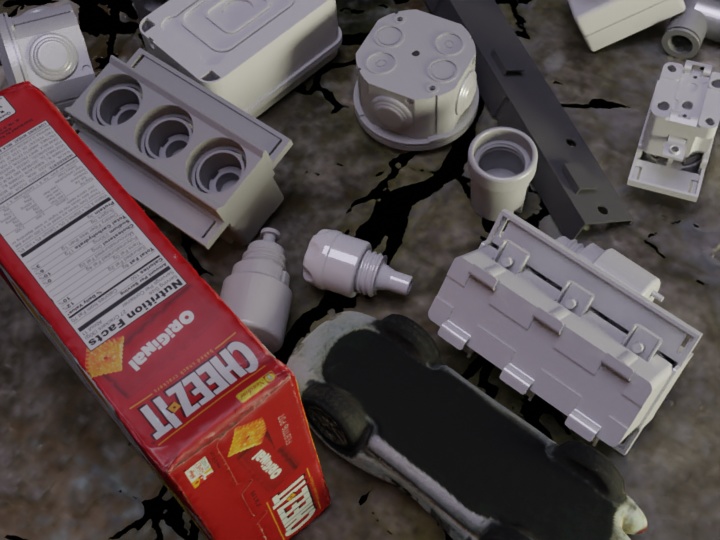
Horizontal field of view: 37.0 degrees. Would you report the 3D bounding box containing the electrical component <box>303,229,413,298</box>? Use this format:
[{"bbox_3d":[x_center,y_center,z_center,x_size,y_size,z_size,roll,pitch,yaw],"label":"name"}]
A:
[{"bbox_3d":[0.000,0.000,0.616,0.061,0.035,0.035,18,62,12],"label":"electrical component"}]

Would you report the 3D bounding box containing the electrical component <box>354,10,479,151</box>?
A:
[{"bbox_3d":[0.035,-0.119,0.676,0.080,0.051,0.080,-1,59,2],"label":"electrical component"}]

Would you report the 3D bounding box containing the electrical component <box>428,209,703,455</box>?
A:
[{"bbox_3d":[0.102,0.035,0.562,0.121,0.078,0.063,35,27,22],"label":"electrical component"}]

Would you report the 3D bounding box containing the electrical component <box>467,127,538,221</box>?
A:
[{"bbox_3d":[0.083,-0.055,0.637,0.040,0.046,0.040,-1,59,2],"label":"electrical component"}]

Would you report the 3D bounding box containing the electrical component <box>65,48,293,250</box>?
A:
[{"bbox_3d":[-0.108,-0.069,0.643,0.121,0.063,0.078,33,78,21],"label":"electrical component"}]

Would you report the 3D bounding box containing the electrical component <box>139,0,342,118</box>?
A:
[{"bbox_3d":[-0.075,-0.149,0.697,0.113,0.057,0.078,-41,65,-19],"label":"electrical component"}]

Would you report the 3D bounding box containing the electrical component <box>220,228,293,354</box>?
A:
[{"bbox_3d":[-0.058,0.012,0.609,0.040,0.040,0.078,6,60,7],"label":"electrical component"}]

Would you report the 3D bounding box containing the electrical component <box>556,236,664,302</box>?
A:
[{"bbox_3d":[0.130,0.005,0.602,0.078,0.040,0.040,37,67,22],"label":"electrical component"}]

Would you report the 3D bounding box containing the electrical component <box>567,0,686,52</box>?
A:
[{"bbox_3d":[0.162,-0.190,0.686,0.066,0.077,0.047,-22,57,19],"label":"electrical component"}]

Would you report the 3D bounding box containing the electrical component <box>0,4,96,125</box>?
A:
[{"bbox_3d":[-0.197,-0.126,0.678,0.051,0.080,0.080,-18,59,-14],"label":"electrical component"}]

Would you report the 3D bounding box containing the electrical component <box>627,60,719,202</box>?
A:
[{"bbox_3d":[0.191,-0.086,0.640,0.042,0.063,0.081,16,61,12],"label":"electrical component"}]

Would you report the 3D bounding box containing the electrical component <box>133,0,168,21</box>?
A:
[{"bbox_3d":[-0.116,-0.209,0.737,0.050,0.055,0.089,16,61,13],"label":"electrical component"}]
